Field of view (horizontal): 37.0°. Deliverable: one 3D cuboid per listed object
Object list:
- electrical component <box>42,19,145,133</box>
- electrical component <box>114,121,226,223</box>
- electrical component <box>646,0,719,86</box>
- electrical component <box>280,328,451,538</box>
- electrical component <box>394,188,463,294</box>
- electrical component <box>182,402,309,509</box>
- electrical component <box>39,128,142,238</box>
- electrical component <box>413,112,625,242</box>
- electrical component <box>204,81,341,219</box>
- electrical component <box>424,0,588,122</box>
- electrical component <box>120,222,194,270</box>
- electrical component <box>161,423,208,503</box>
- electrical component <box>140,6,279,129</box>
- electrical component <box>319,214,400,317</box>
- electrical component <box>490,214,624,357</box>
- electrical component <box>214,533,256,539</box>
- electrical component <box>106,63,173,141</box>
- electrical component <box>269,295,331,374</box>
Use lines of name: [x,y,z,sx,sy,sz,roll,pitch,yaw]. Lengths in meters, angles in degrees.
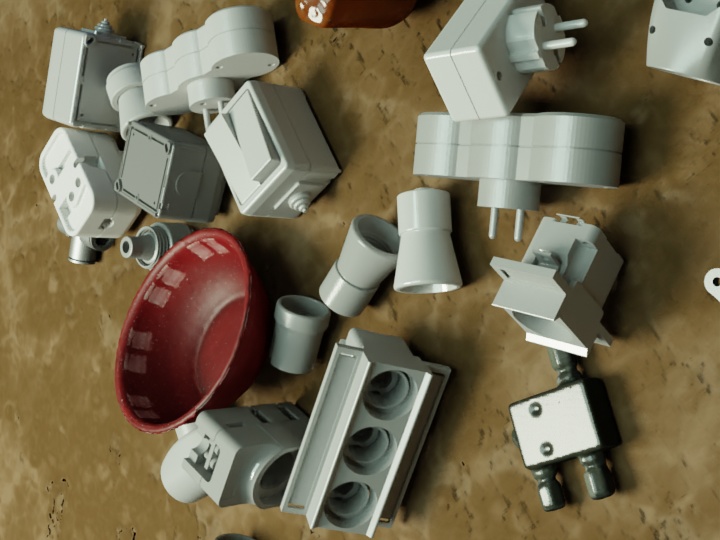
electrical component: [-0.237,-0.175,0.950,0.061,0.062,0.096,21,104,42]
electrical component: [-0.153,-0.081,0.874,0.096,0.061,0.061,29,109,49]
electrical component: [0.194,-0.132,0.547,0.079,0.043,0.077,26,107,41]
electrical component: [0.000,0.105,0.711,0.063,0.079,0.121,-122,48,-65]
electrical component: [0.042,-0.020,0.694,0.044,0.044,0.065,-12,77,43]
electrical component: [-0.070,0.132,0.765,0.056,0.089,0.050,35,113,39]
electrical component: [-0.234,-0.076,0.947,0.053,0.059,0.095,-48,58,32]
electrical component: [0.090,-0.054,0.640,0.138,0.052,0.073,8,95,44]
electrical component: [-0.064,-0.082,0.783,0.062,0.061,0.096,-42,62,35]
electrical component: [0.092,-0.130,0.613,0.076,0.083,0.047,0,133,38]
electrical component: [-0.165,-0.018,0.878,0.043,0.062,0.043,-1,89,44]
electrical component: [-0.124,0.132,0.848,0.077,0.044,0.079,-39,64,37]
electrical component: [-0.117,-0.145,0.840,0.138,0.052,0.073,-18,77,42]
electrical component: [0.000,0.000,0.734,0.044,0.044,0.065,54,128,30]
electrical component: [0.113,0.007,0.603,0.042,0.081,0.063,13,69,42]
electrical component: [-0.102,0.249,0.826,0.043,0.043,0.081,31,110,40]
electrical component: [-0.188,-0.142,0.915,0.045,0.045,0.055,-39,63,36]
electrical component: [-0.045,0.047,0.778,0.040,0.040,0.046,31,116,40]
